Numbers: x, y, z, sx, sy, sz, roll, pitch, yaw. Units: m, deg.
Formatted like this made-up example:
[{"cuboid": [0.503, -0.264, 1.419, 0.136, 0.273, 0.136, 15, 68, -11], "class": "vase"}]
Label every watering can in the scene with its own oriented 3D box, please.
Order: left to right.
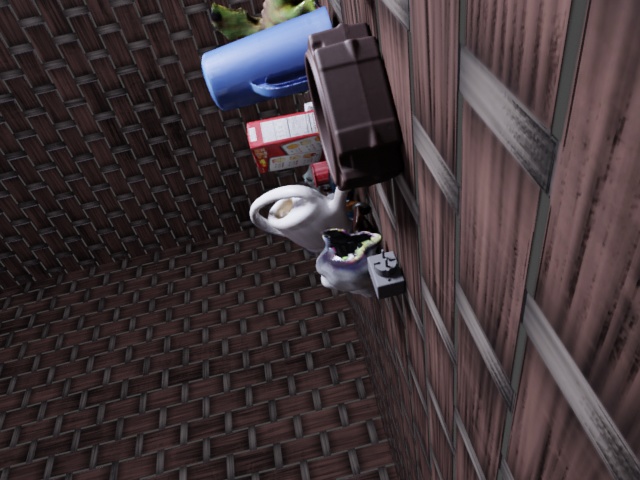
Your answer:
[{"cuboid": [0.003, -0.057, 1.137, 0.221, 0.345, 0.106, 36, -128, -39], "class": "watering can"}]

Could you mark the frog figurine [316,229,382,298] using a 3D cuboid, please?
[{"cuboid": [0.068, 0.067, 0.984, 0.126, 0.137, 0.156, -88, -15, -52], "class": "frog figurine"}]

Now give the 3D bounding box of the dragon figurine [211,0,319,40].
[{"cuboid": [-0.123, -0.500, 1.148, 0.403, 0.243, 0.124, 74, -174, -67], "class": "dragon figurine"}]
